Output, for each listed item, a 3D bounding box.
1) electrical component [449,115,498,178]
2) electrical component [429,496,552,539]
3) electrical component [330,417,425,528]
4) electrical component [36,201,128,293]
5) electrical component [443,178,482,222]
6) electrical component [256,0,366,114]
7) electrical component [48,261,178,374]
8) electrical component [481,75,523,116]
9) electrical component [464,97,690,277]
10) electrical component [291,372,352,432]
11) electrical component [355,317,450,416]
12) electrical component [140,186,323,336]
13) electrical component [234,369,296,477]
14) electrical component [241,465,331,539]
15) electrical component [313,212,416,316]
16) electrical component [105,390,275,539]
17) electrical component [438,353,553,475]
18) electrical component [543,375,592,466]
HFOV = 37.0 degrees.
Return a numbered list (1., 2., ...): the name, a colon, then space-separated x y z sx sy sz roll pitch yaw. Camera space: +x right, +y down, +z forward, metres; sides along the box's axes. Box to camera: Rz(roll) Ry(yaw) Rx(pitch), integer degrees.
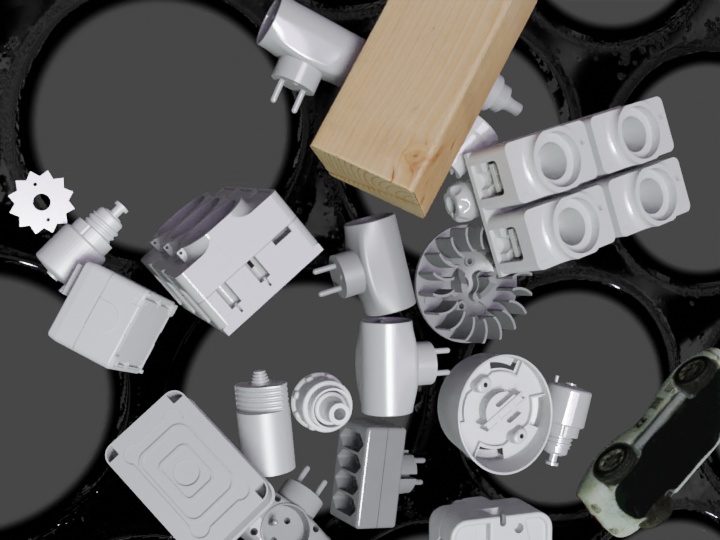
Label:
1. electrical component: 0.087 -0.106 0.905 0.040 0.040 0.046 43 85 -18
2. electrical component: 0.110 0.230 0.929 0.095 0.059 0.053 -2 95 -20
3. electrical component: 0.022 0.169 0.901 0.076 0.047 0.083 6 91 -31
4. electrical component: -0.206 -0.020 0.805 0.078 0.040 0.040 -47 107 -11
5. electrical component: 0.104 -0.064 0.917 0.061 0.035 0.035 -19 100 -20
6. electrical component: -0.045 -0.164 0.849 0.077 0.044 0.079 25 86 -20
7. electrical component: -0.183 0.036 0.798 0.061 0.096 0.061 26 85 8
8. electrical component: 0.111 -0.150 0.913 0.061 0.035 0.035 28 85 -22
9. electrical component: 0.190 -0.073 0.906 0.186 0.060 0.105 -20 96 -31
10. electrical component: -0.026 0.110 0.869 0.048 0.062 0.048 -2 95 -20
11. electrical component: 0.039 0.079 0.900 0.079 0.043 0.077 -3 95 -20
12. electrical component: -0.101 -0.015 0.785 0.089 0.150 0.061 -43 108 -12
13. electrical component: -0.077 0.120 0.861 0.043 0.043 0.081 -7 96 -19
14. electrical component: -0.056 0.197 0.873 0.077 0.044 0.079 40 65 -8
15. electrical component: 0.000 0.000 0.879 0.079 0.044 0.077 -17 100 -18
16. electrical component: -0.128 0.157 0.816 0.078 0.057 0.113 -43 78 -12
17. electrical component: 0.117 0.119 0.920 0.099 0.064 0.099 -2 95 -20
18. electrical component: 0.180 0.135 0.957 0.040 0.040 0.078 14 90 -20
